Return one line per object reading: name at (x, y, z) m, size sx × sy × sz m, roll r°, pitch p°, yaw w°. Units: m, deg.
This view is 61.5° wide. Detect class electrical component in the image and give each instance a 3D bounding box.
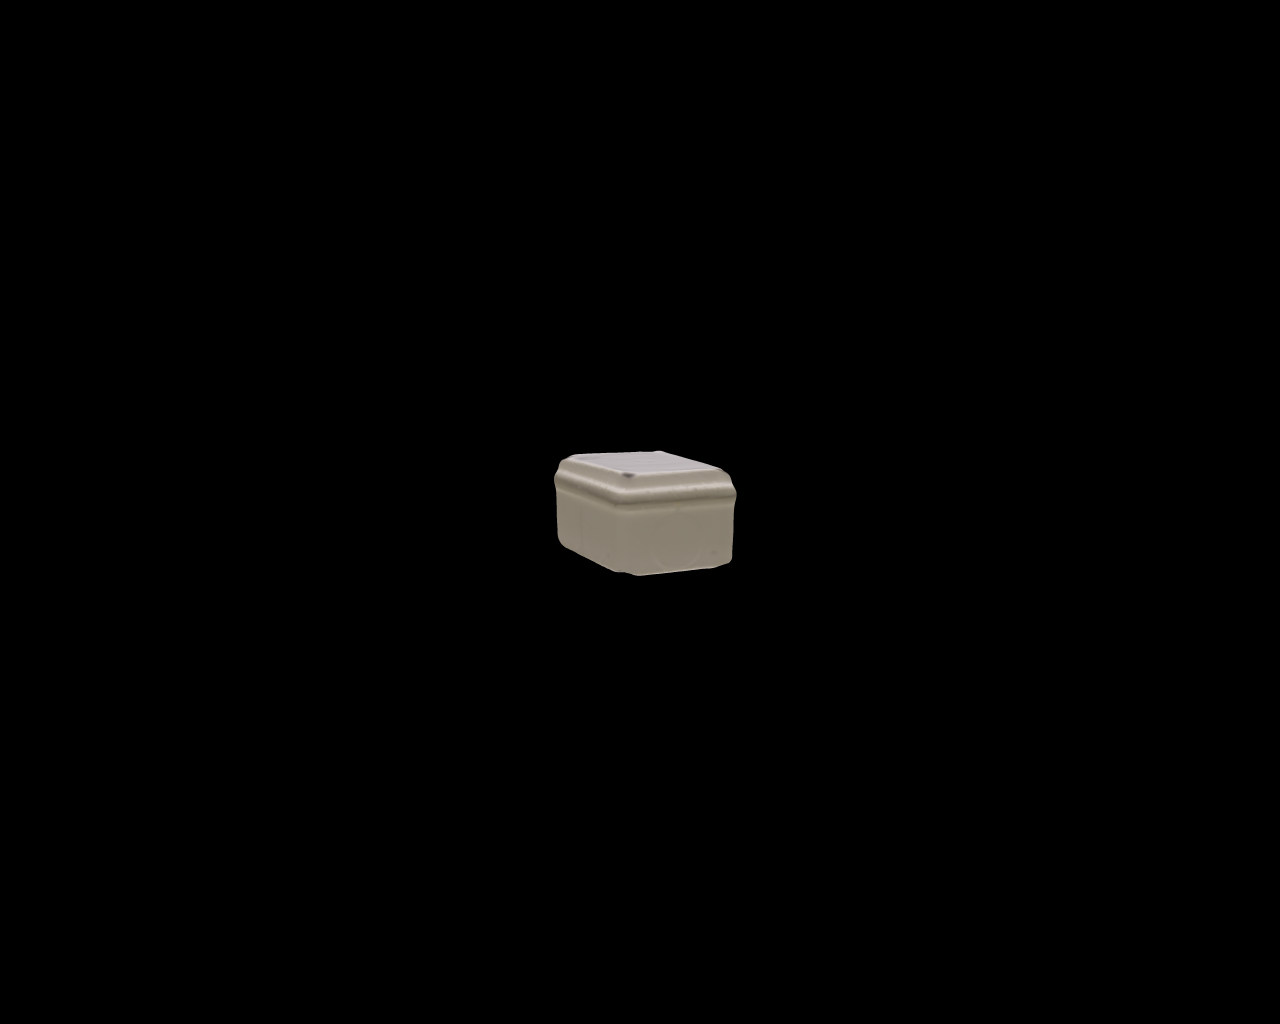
electrical component at (0.001, -0.003, 0.650) m, size 0.078 × 0.057 × 0.113 m, roll -4°, pitch 10°, yaw -23°
